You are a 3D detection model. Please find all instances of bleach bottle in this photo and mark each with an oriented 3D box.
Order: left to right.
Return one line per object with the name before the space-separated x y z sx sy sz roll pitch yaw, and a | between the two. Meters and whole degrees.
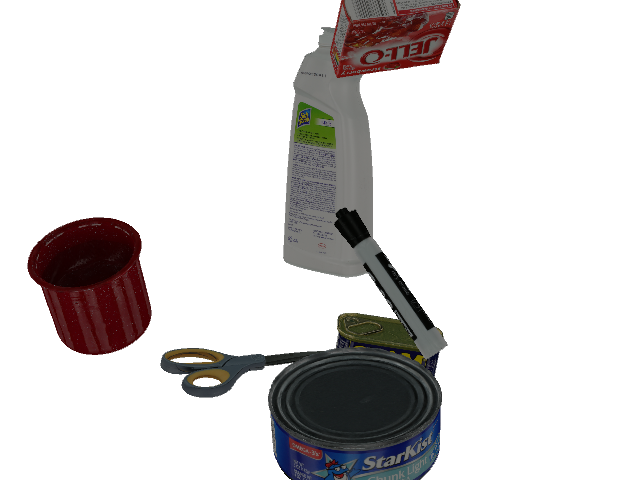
bleach bottle | 0.015 -0.094 1.118 0.103 0.251 0.067 12 16 34

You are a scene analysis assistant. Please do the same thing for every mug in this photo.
mug | -0.193 0.034 0.897 0.093 0.081 0.117 -22 42 -18

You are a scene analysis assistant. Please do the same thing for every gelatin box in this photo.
gelatin box | 0.056 -0.162 0.828 0.089 0.030 0.073 -9 -24 -12

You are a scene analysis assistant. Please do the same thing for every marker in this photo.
marker | 0.047 0.028 0.747 0.020 0.121 0.020 -32 -10 -7

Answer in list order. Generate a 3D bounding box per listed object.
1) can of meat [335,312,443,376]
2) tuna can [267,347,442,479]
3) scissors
can of meat | 0.060 0.123 1.020 0.102 0.084 0.057 9 19 -1
tuna can | 0.017 0.090 0.531 0.086 0.034 0.086 -2 26 1
scissors | -0.076 0.146 1.191 0.201 0.016 0.096 3 25 -14
